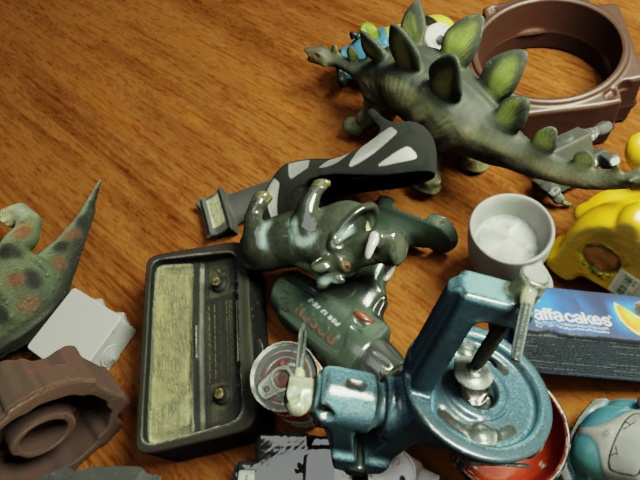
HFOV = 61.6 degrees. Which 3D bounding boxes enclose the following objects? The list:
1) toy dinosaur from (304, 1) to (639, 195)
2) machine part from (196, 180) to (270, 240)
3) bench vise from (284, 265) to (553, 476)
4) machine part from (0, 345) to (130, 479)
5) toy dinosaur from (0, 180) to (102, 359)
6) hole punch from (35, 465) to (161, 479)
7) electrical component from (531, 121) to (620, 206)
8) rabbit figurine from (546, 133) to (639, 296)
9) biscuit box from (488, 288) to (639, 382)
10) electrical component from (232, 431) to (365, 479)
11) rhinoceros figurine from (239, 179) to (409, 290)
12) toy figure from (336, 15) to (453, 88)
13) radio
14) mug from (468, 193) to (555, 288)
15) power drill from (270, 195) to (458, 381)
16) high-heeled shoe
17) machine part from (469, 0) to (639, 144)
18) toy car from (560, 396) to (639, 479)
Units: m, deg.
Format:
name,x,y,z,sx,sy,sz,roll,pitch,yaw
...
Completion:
name,x,y,z,sx,sy,sz,roll,pitch,yaw
toy dinosaur,0.147,-0.149,0.619,0.472,0.198,0.105,36,65,28
machine part,-0.097,-0.053,0.723,0.139,0.039,0.084,-26,51,0
bench vise,0.088,0.101,0.415,0.224,0.240,0.129,18,43,3
machine part,-0.295,0.193,0.561,0.179,0.179,0.056,-42,58,-11
toy dinosaur,-0.406,0.087,0.678,0.405,0.131,0.192,-42,73,-16
hole punch,-0.226,0.298,0.543,0.142,0.092,0.116,-8,40,9
electrical component,0.303,-0.086,0.634,0.102,0.078,0.045,-21,35,-5
rabbit figurine,0.337,-0.033,0.562,0.173,0.162,0.122,-33,46,-26
biscuit box,0.269,0.090,0.510,0.203,0.062,0.059,5,41,-2
electrical component,-0.022,0.250,0.529,0.134,0.058,0.115,-3,60,12
rhinoceros figurine,-0.001,-0.002,0.573,0.191,0.073,0.112,-1,58,24
toy figure,0.107,-0.272,0.770,0.180,0.082,0.089,-10,59,11
radio,-0.128,0.120,0.614,0.131,0.073,0.230,-12,61,7
mug,0.206,0.020,0.572,0.081,0.107,0.110,-32,62,-5
power drill,0.072,0.063,0.597,0.232,0.085,0.207,25,76,31
high-heeled shoe,0.025,-0.051,0.633,0.248,0.086,0.145,-45,47,20
machine part,0.289,-0.220,0.696,0.202,0.087,0.201,-4,61,9
toy car,0.291,0.199,0.442,0.162,0.102,0.109,28,72,29
